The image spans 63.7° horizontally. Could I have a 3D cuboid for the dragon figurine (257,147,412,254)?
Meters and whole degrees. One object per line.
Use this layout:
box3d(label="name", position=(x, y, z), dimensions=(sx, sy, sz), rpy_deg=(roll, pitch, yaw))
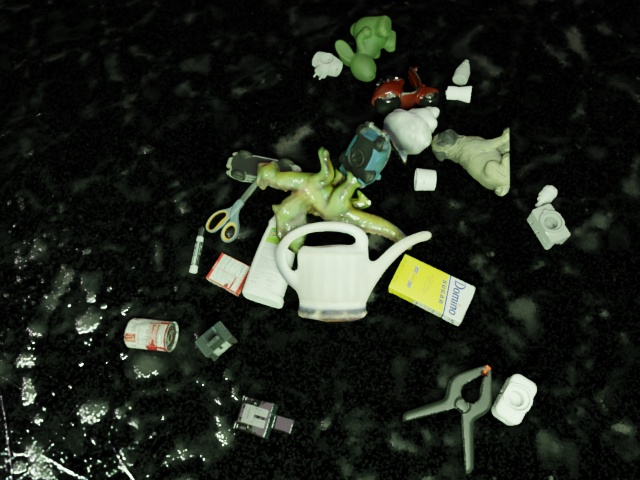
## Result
box3d(label="dragon figurine", position=(0.004, -0.062, 1.240), dimensions=(0.244, 0.120, 0.413), rpy_deg=(-41, 78, -10))

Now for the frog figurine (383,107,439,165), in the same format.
box3d(label="frog figurine", position=(0.244, -0.293, 1.324), dimensions=(0.159, 0.120, 0.140), rpy_deg=(-37, 49, 2))

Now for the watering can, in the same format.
box3d(label="watering can", position=(0.072, 0.072, 1.146), dimensions=(0.347, 0.104, 0.224), rpy_deg=(1, 92, 4))
